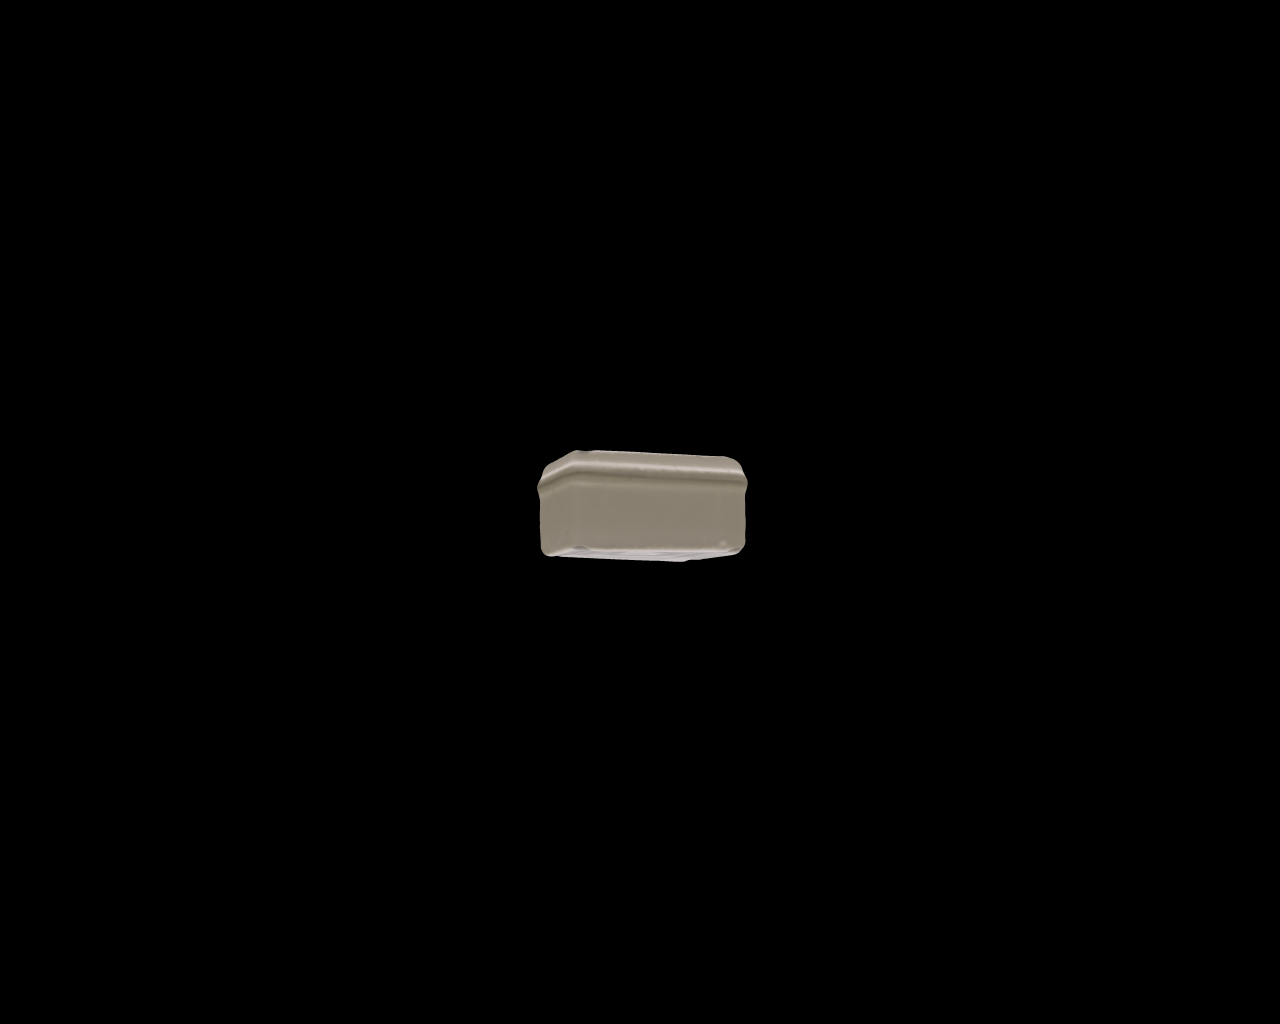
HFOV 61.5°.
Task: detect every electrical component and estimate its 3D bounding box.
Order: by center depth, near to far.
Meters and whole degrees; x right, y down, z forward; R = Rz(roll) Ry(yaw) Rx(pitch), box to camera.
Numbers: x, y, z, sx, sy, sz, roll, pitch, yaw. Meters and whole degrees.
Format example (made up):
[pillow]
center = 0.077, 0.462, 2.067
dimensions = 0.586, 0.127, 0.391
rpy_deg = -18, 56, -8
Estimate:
[electrical component]
center = 0.001, -0.003, 0.650
dimensions = 0.113, 0.057, 0.078
rpy_deg = 3, -7, -22
